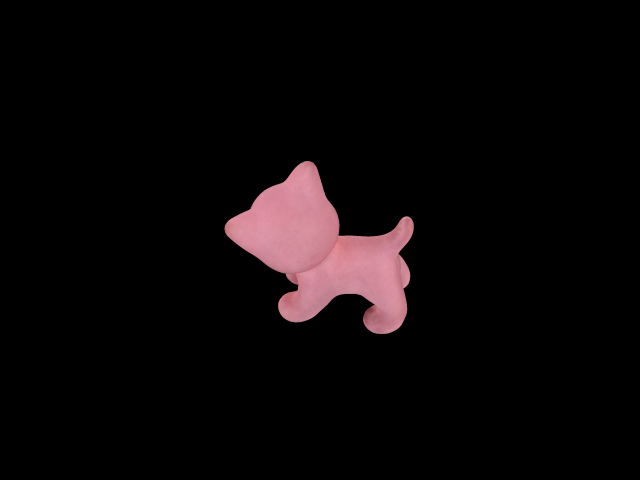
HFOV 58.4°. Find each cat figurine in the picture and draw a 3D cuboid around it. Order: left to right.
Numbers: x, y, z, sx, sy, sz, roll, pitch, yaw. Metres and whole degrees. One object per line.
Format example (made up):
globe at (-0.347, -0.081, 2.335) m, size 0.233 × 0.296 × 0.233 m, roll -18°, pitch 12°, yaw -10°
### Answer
cat figurine at (0.004, 0.001, 0.400) m, size 0.127 × 0.118 × 0.067 m, roll 4°, pitch 43°, yaw 4°
